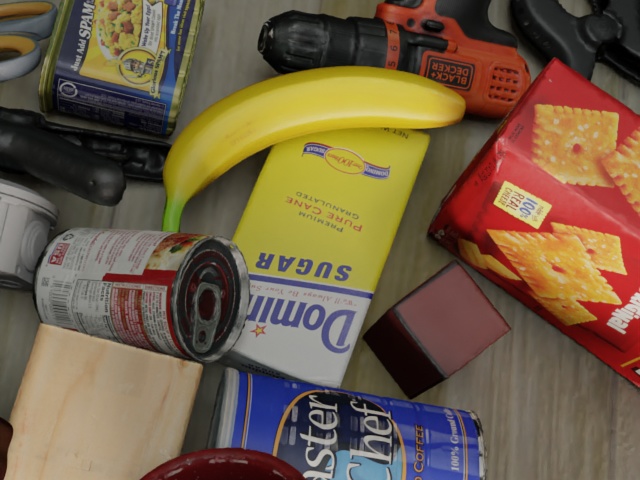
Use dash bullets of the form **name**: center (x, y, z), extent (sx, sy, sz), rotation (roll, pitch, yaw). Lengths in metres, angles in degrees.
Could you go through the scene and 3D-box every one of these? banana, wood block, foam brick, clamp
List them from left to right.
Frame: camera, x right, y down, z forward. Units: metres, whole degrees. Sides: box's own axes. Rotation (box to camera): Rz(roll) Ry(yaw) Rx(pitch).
- **clamp**: center (-0.168, -0.057, 0.631), extent (0.171, 0.120, 0.039), rotation (19, 98, 14)
- **wood block**: center (-0.130, 0.161, 0.553), extent (0.090, 0.091, 0.206), rotation (15, 70, -4)
- **banana**: center (-0.013, -0.066, 0.633), extent (0.197, 0.037, 0.069), rotation (-23, 85, -8)
- **foam brick**: center (0.067, 0.055, 0.631), extent (0.053, 0.078, 0.051), rotation (-35, 82, -17)
- **clamp**: center (0.200, -0.136, 0.739), extent (0.164, 0.036, 0.210), rotation (-10, 73, -13)

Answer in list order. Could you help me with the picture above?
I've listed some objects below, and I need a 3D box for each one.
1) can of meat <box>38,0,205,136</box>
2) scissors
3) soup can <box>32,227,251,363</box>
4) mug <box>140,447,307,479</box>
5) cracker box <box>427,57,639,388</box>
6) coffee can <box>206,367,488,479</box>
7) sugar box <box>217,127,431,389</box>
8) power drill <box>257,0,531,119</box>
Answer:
- **can of meat**: center (-0.121, -0.121, 0.667), extent (0.084, 0.057, 0.102), rotation (13, 70, -7)
- **scissors**: center (-0.252, -0.106, 0.636), extent (0.201, 0.016, 0.096), rotation (-18, 38, -15)
- **soup can**: center (-0.099, 0.028, 0.591), extent (0.102, 0.068, 0.068), rotation (4, 66, 30)
- **mug**: center (-0.055, 0.158, 0.481), extent (0.117, 0.081, 0.093), rotation (-14, 33, -16)
- **cracker box**: center (0.179, 0.012, 0.618), extent (0.214, 0.164, 0.072), rotation (36, 71, 3)
- **coffee can**: center (0.008, 0.132, 0.581), extent (0.140, 0.103, 0.103), rotation (11, 70, -7)
- **sugar box**: center (-0.004, 0.001, 0.652), extent (0.093, 0.048, 0.176), rotation (20, 68, 1)
- **power drill**: center (0.062, -0.178, 0.674), extent (0.184, 0.057, 0.188), rotation (8, 101, -21)
